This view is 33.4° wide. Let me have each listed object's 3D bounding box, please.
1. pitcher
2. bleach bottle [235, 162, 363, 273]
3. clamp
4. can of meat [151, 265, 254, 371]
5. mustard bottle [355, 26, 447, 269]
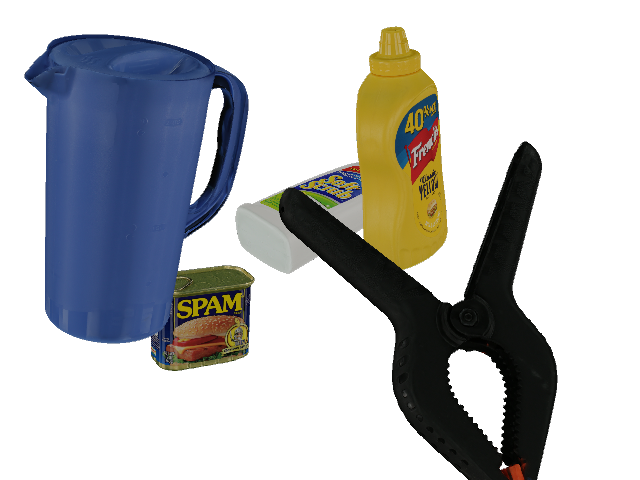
[{"bbox_3d":[-0.158,-0.043,0.892,0.149,0.243,0.145,14,23,9],"label":"pitcher"},{"bbox_3d":[0.023,-0.051,1.300,0.250,0.068,0.103,-30,44,-33],"label":"bleach bottle"},{"bbox_3d":[0.068,0.045,0.607,0.164,0.210,0.036,-6,-19,-11],"label":"clamp"},{"bbox_3d":[-0.119,0.076,1.057,0.101,0.084,0.058,-6,20,-28],"label":"can of meat"},{"bbox_3d":[0.066,-0.079,0.877,0.058,0.191,0.096,9,27,33],"label":"mustard bottle"}]
